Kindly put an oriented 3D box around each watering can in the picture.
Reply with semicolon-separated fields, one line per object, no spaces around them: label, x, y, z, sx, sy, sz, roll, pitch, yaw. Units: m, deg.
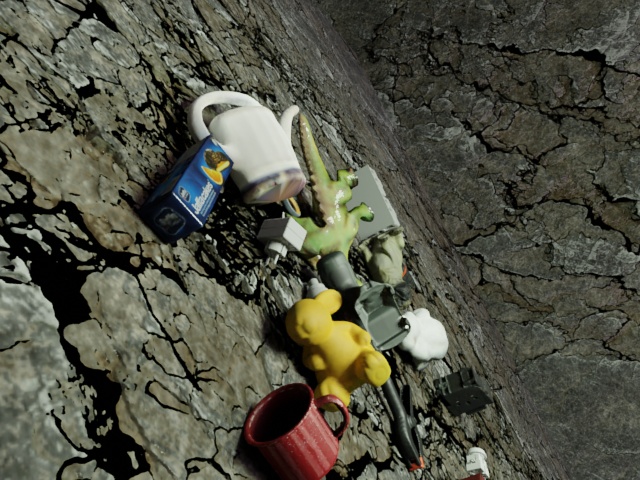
watering can;-0.096;-0.177;0.955;0.350;0.102;0.225;-19;79;-57

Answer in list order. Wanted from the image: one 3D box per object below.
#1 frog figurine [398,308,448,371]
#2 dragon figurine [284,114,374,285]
frog figurine;0.235;0.220;1.229;0.156;0.122;0.141;60;35;-38
dragon figurine;0.003;-0.053;1.058;0.408;0.121;0.246;62;27;-9
